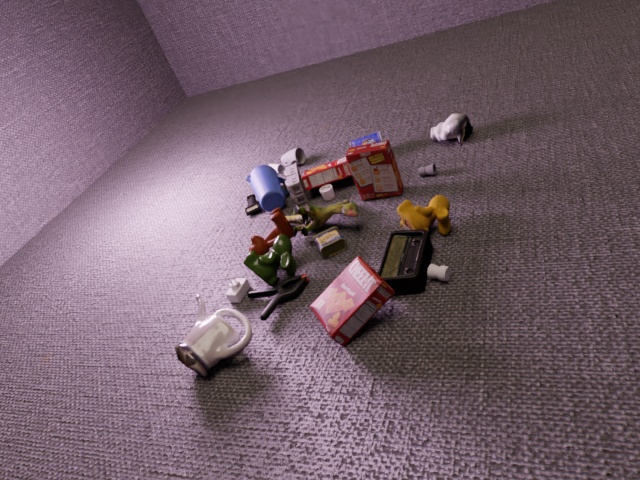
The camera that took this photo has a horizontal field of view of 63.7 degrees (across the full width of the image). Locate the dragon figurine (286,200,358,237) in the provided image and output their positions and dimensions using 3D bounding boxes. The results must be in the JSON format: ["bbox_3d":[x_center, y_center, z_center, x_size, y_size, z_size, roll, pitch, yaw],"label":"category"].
[{"bbox_3d":[0.006,-0.099,1.974,0.244,0.121,0.410,-16,10,-27],"label":"dragon figurine"}]

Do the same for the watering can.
[{"bbox_3d":[-0.357,0.292,1.609,0.350,0.102,0.228,18,51,45],"label":"watering can"}]

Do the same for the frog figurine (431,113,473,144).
[{"bbox_3d":[0.540,-0.471,2.149,0.160,0.120,0.139,17,68,32],"label":"frog figurine"}]
